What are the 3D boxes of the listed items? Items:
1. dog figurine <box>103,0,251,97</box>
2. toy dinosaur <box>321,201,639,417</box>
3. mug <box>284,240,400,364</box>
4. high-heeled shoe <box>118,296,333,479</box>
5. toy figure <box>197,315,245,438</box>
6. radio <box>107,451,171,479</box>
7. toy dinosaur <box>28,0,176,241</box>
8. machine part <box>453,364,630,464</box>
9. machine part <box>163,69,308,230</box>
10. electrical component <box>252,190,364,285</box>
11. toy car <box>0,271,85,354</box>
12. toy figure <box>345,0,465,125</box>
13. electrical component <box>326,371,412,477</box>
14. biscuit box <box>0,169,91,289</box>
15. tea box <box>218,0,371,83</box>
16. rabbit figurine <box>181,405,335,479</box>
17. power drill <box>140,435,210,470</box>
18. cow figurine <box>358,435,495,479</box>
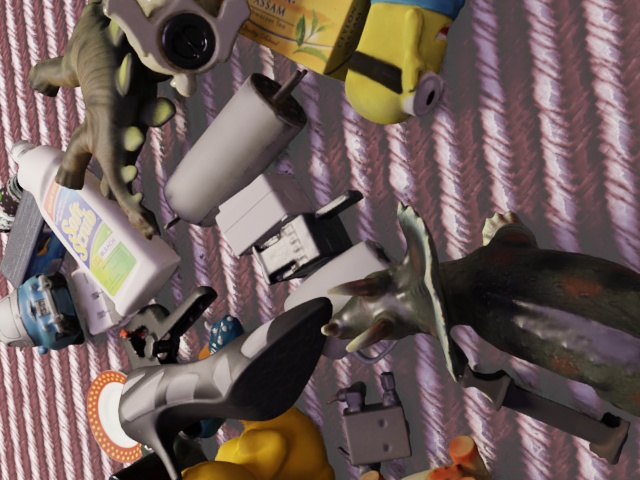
[{"bbox_3d":[-0.149,-0.243,0.533,0.191,0.121,0.172,45,124,59],"label":"dog figurine"},{"bbox_3d":[0.191,0.062,0.367,0.405,0.192,0.131,14,103,30],"label":"toy dinosaur"},{"bbox_3d":[0.036,0.060,0.522,0.110,0.081,0.107,46,107,18],"label":"mug"},{"bbox_3d":[-0.099,0.116,0.523,0.249,0.086,0.145,-46,45,4],"label":"high-heeled shoe"},{"bbox_3d":[-0.121,0.156,0.631,0.064,0.058,0.154,19,102,-9],"label":"toy figure"},{"bbox_3d":[-0.201,0.370,0.601,0.131,0.073,0.229,32,110,26],"label":"radio"},{"bbox_3d":[-0.250,-0.216,0.644,0.198,0.105,0.471,-34,68,29],"label":"toy dinosaur"},{"bbox_3d":[0.180,0.138,0.453,0.139,0.084,0.039,21,79,18],"label":"machine part"},{"bbox_3d":[-0.095,-0.093,0.586,0.243,0.079,0.079,-44,73,26],"label":"machine part"},{"bbox_3d":[-0.001,-0.002,0.542,0.119,0.075,0.048,-29,79,26],"label":"electrical component"},{"bbox_3d":[-0.383,0.104,0.724,0.162,0.103,0.109,-26,83,67],"label":"toy car"},{"bbox_3d":[0.077,-0.193,0.477,0.089,0.082,0.180,20,109,39],"label":"toy figure"},{"bbox_3d":[0.050,0.190,0.546,0.078,0.045,0.102,-17,88,2],"label":"electrical component"},{"bbox_3d":[-0.398,-0.023,0.776,0.063,0.059,0.202,37,110,21],"label":"biscuit box"},{"bbox_3d":[-0.027,-0.235,0.539,0.170,0.068,0.098,32,110,25],"label":"tea box"},{"bbox_3d":[-0.070,0.251,0.545,0.162,0.173,0.122,41,109,26],"label":"rabbit figurine"},{"bbox_3d":[-0.188,0.364,0.676,0.207,0.086,0.232,-34,80,32],"label":"power drill"},{"bbox_3d":[0.087,0.278,0.501,0.195,0.085,0.127,-31,103,17],"label":"cow figurine"}]
